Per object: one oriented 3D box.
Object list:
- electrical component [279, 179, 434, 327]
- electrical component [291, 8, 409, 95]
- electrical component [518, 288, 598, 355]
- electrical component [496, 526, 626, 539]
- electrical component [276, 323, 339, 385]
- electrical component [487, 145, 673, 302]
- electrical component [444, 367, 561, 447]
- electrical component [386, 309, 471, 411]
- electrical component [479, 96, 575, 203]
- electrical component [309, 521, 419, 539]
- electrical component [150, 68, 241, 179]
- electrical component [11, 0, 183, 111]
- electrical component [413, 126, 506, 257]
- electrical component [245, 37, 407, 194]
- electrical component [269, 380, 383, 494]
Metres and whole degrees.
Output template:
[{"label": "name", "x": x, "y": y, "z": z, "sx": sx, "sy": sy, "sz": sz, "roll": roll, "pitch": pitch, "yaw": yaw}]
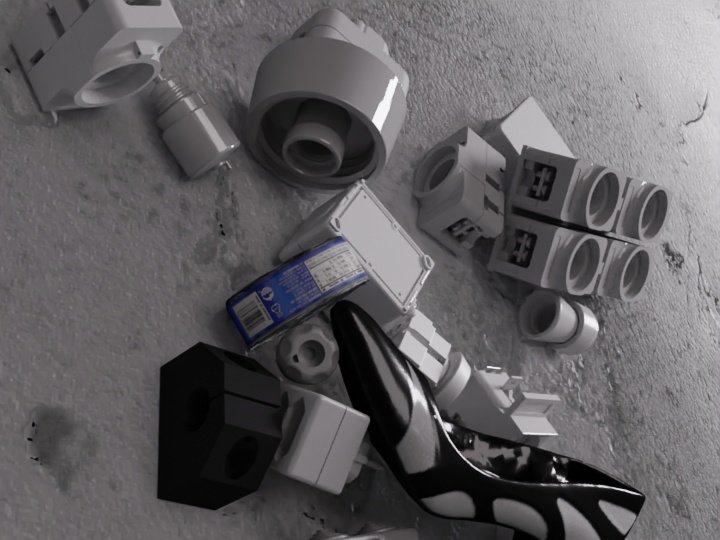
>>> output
[{"label": "electrical component", "x": 0.000, "y": 0.000, "z": 0.730, "sx": 0.096, "sy": 0.061, "sz": 0.061, "roll": 49, "pitch": 38, "yaw": -12}, {"label": "electrical component", "x": -0.010, "y": -0.151, "z": 0.829, "sx": 0.095, "sy": 0.054, "sz": 0.059, "roll": 38, "pitch": 42, "yaw": -24}, {"label": "electrical component", "x": 0.167, "y": 0.044, "z": 0.901, "sx": 0.055, "sy": 0.045, "sz": 0.045, "roll": 24, "pitch": 49, "yaw": -37}, {"label": "electrical component", "x": 0.143, "y": 0.206, "z": 0.766, "sx": 0.099, "sy": 0.064, "sz": 0.099, "roll": 13, "pitch": 65, "yaw": -31}, {"label": "electrical component", "x": -0.033, "y": 0.050, "z": 0.631, "sx": 0.035, "sy": 0.061, "sz": 0.035, "roll": 1, "pitch": 83, "yaw": -11}, {"label": "electrical component", "x": 0.197, "y": -0.034, "z": 0.921, "sx": 0.186, "sy": 0.060, "sz": 0.105, "roll": 7, "pitch": 101, "yaw": -51}, {"label": "electrical component", "x": 0.097, "y": 0.107, "z": 0.760, "sx": 0.042, "sy": 0.081, "sz": 0.063, "roll": 12, "pitch": 34, "yaw": -44}, {"label": "electrical component", "x": 0.043, "y": 0.066, "z": 0.746, "sx": 0.055, "sy": 0.048, "sz": 0.066, "roll": 40, "pitch": 40, "yaw": -10}, {"label": "electrical component", "x": 0.148, "y": -0.098, "z": 0.975, "sx": 0.099, "sy": 0.048, "sz": 0.100, "roll": 53, "pitch": 37, "yaw": -6}, {"label": "electrical component", "x": 0.001, "y": 0.195, "z": 0.607, "sx": 0.100, "sy": 0.048, "sz": 0.099, "roll": 6, "pitch": 61, "yaw": -47}, {"label": "electrical component", "x": -0.110, "y": -0.095, "z": 0.689, "sx": 0.078, "sy": 0.040, "sz": 0.040, "roll": 56, "pitch": 37, "yaw": -3}, {"label": "electrical component", "x": -0.152, "y": -0.133, "z": 0.627, "sx": 0.050, "sy": 0.089, "sz": 0.055, "roll": -17, "pitch": 79, "yaw": -52}, {"label": "electrical component", "x": 0.081, "y": -0.067, "z": 0.876, "sx": 0.056, "sy": 0.050, "sz": 0.089, "roll": 35, "pitch": 42, "yaw": -28}, {"label": "electrical component", "x": -0.027, "y": -0.097, "z": 0.734, "sx": 0.108, "sy": 0.108, "sz": 0.060, "roll": 36, "pitch": 49, "yaw": -27}, {"label": "electrical component", "x": -0.020, "y": 0.101, "z": 0.623, "sx": 0.077, "sy": 0.066, "sz": 0.047, "roll": 29, "pitch": 79, "yaw": -33}]
